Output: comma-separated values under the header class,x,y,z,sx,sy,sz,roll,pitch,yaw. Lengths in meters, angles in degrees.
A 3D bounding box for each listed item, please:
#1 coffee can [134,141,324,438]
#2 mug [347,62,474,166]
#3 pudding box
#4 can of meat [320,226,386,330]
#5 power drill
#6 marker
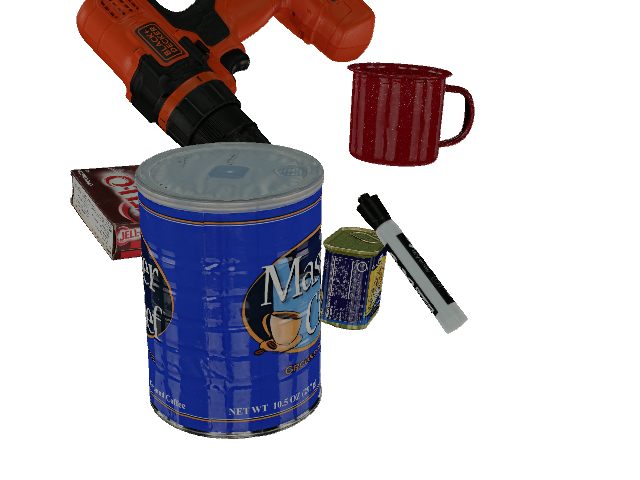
class,x,y,z,sx,sy,sz,roll,pitch,yaw
coffee can,-0.050,0.025,0.606,0.103,0.140,0.103,0,22,0
mug,0.080,-0.113,0.959,0.117,0.081,0.093,2,16,-6
pudding box,-0.154,-0.027,0.909,0.089,0.039,0.114,-6,28,-31
can of meat,0.034,0.038,1.101,0.057,0.084,0.102,10,14,13
power drill,-0.049,-0.132,0.754,0.187,0.184,0.057,-34,-16,-36
marker,0.065,0.014,0.782,0.020,0.121,0.020,-32,-16,-11
